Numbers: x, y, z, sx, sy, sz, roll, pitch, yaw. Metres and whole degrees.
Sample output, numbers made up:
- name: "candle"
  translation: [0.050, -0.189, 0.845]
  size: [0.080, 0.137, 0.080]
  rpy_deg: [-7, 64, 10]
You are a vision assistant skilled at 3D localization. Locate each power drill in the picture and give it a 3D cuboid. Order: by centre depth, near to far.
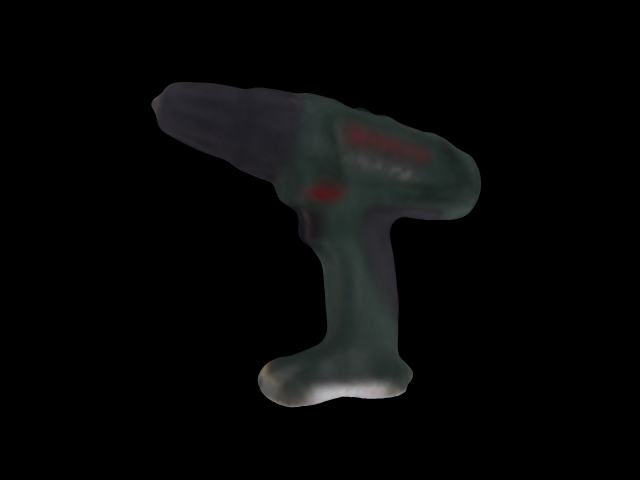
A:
- name: "power drill"
  translation: [0.004, 0.001, 0.400]
  size: [0.230, 0.208, 0.075]
  rpy_deg: [-1, 4, -19]
